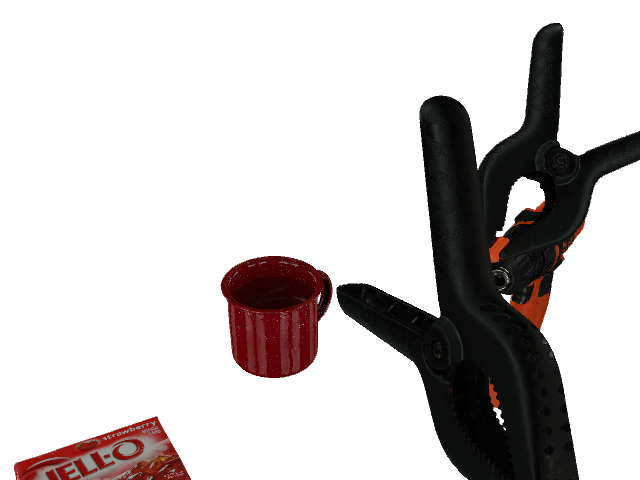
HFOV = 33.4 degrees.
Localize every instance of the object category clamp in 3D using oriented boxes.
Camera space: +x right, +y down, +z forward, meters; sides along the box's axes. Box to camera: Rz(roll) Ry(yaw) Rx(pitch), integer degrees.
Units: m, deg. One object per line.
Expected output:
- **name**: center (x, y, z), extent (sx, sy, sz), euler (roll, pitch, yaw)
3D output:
- **clamp**: center (0.073, 0.042, 0.533), extent (0.036, 0.165, 0.210), euler (-6, 45, -25)
- **clamp**: center (0.168, -0.050, 0.724), extent (0.120, 0.171, 0.039), euler (28, -7, 3)

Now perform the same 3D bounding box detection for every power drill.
- **power drill**: center (0.187, 0.063, 1.003), extent (0.057, 0.188, 0.184), euler (24, 31, 24)

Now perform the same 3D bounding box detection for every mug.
- **mug**: center (-0.035, 0.068, 0.995), extent (0.117, 0.081, 0.093), euler (-28, 41, -37)

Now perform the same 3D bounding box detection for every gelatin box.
- **gelatin box**: center (-0.122, 0.141, 0.605), extent (0.089, 0.030, 0.073), euler (-15, 28, -19)
